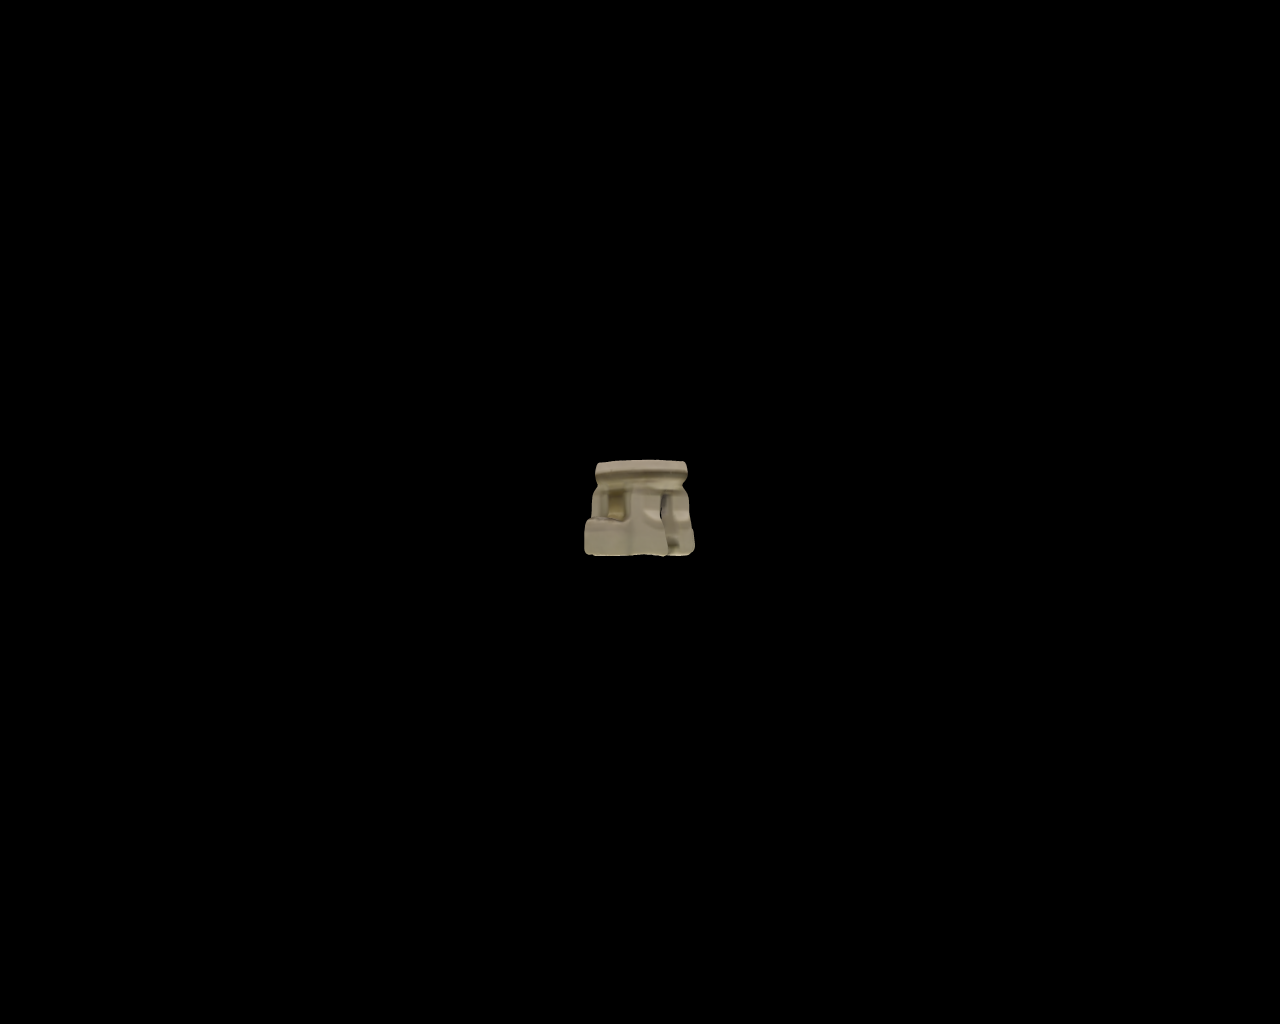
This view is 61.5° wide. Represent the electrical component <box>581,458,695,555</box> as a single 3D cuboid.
[{"bbox_3d":[0.001,-0.003,0.650,0.058,0.057,0.078,-2,-3,43],"label":"electrical component"}]
